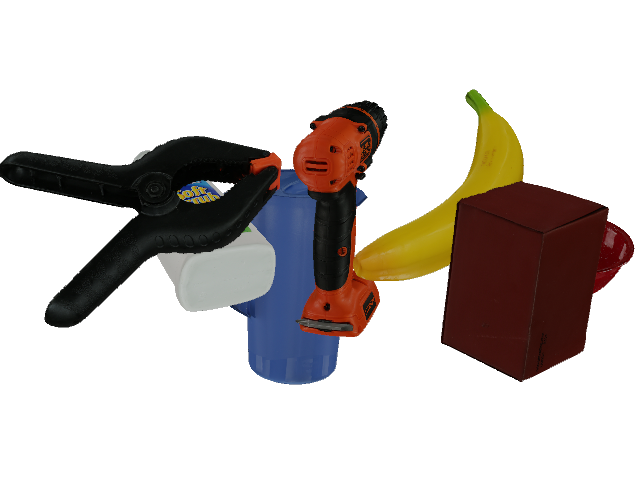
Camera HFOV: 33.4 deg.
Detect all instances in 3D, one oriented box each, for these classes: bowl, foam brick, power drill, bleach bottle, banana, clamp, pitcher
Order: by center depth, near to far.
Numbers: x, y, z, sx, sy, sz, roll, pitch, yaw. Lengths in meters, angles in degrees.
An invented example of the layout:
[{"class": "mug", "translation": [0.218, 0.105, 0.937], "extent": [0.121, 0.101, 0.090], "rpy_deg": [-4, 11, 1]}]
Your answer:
[{"class": "foam brick", "translation": [0.096, 0.018, 0.508], "extent": [0.052, 0.078, 0.051], "rpy_deg": [-17, 31, -40]}, {"class": "clamp", "translation": [-0.111, -0.028, 0.657], "extent": [0.171, 0.120, 0.039], "rpy_deg": [-24, -18, -21]}, {"class": "banana", "translation": [0.094, -0.028, 0.733], "extent": [0.070, 0.037, 0.197], "rpy_deg": [24, 50, 16]}, {"class": "power drill", "translation": [0.021, -0.023, 0.940], "extent": [0.057, 0.188, 0.184], "rpy_deg": [4, 19, 18]}, {"class": "bleach bottle", "translation": [-0.141, -0.025, 1.078], "extent": [0.102, 0.068, 0.251], "rpy_deg": [-10, 33, -27]}, {"class": "bowl", "translation": [0.259, 0.022, 1.174], "extent": [0.162, 0.055, 0.162], "rpy_deg": [-1, 27, 0]}, {"class": "pitcher", "translation": [-0.039, 0.042, 1.263], "extent": [0.149, 0.243, 0.144], "rpy_deg": [10, 18, 23]}]
